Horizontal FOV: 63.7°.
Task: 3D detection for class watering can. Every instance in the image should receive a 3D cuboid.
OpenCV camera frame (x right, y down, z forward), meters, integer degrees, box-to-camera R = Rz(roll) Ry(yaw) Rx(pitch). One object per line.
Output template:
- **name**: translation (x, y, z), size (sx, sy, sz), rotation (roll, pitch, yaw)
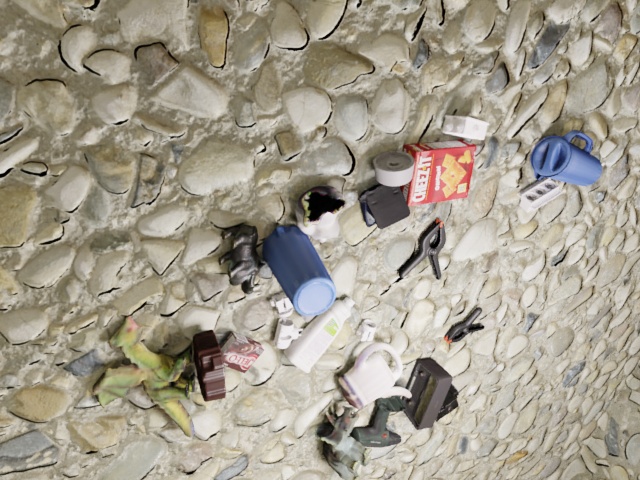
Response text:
- **watering can**: translation (0.187, 0.479, 1.710), size (0.225, 0.105, 0.340), rotation (-33, 126, -9)

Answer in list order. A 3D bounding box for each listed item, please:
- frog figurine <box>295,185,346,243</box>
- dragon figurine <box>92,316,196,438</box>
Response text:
- **frog figurine**: translation (0.004, -0.067, 1.337), size (0.138, 0.123, 0.157), rotation (-48, 165, -9)
- **dragon figurine**: translation (-0.447, 0.373, 1.315), size (0.243, 0.124, 0.403), rotation (-1, 115, -10)
